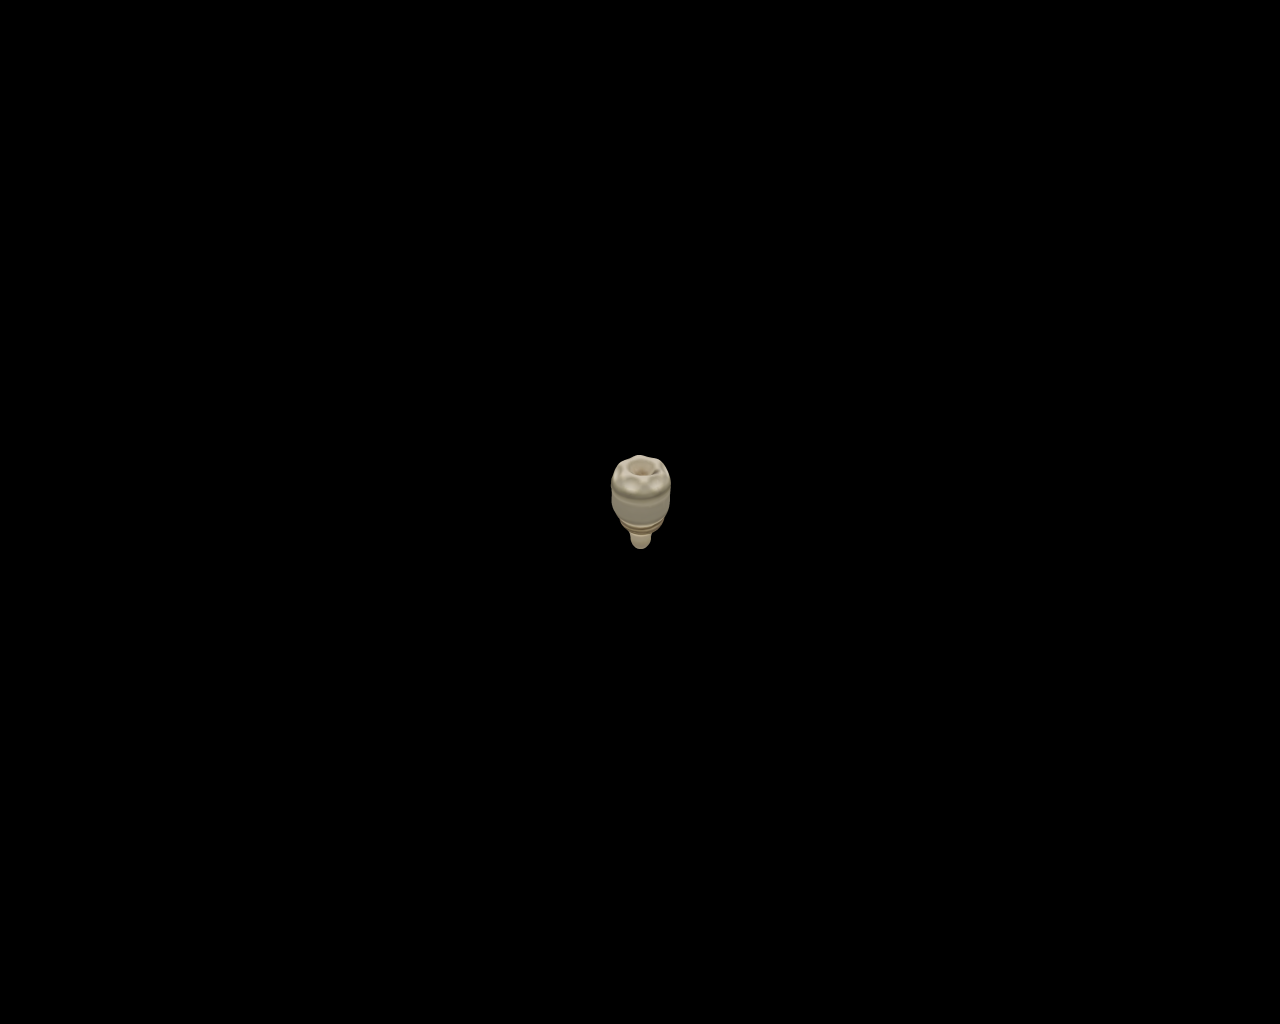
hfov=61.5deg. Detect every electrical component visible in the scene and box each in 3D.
[{"bbox_3d":[0.001,-0.003,0.650,0.035,0.061,0.035,0,36,0],"label":"electrical component"}]
